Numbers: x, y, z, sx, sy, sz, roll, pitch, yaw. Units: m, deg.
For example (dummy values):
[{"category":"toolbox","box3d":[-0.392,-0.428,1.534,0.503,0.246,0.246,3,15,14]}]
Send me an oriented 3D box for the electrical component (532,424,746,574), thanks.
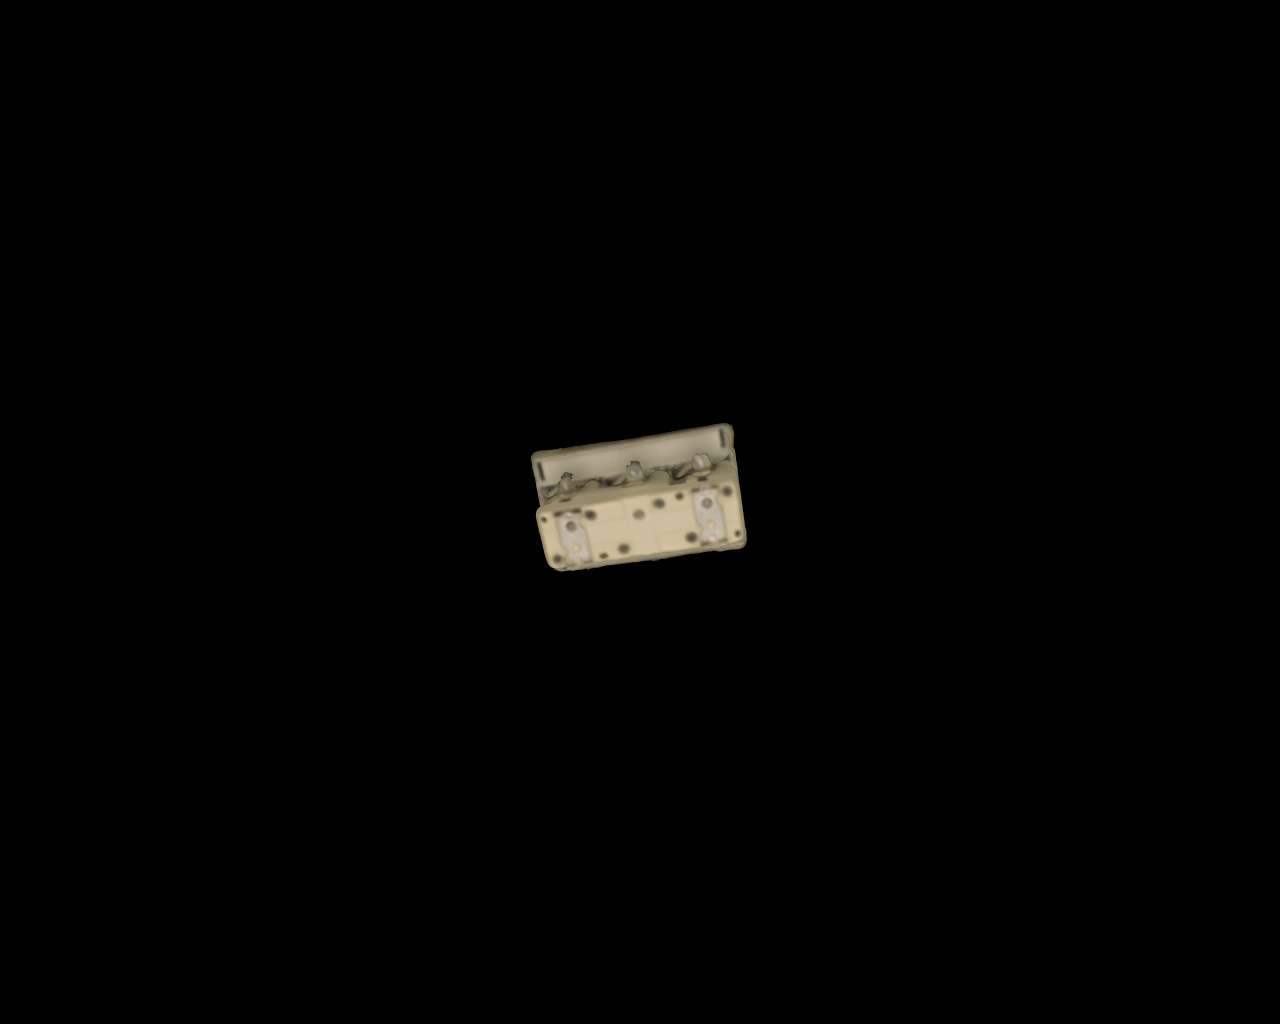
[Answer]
[{"category":"electrical component","box3d":[0.001,-0.003,0.650,0.121,0.078,0.063,-8,24,3]}]
